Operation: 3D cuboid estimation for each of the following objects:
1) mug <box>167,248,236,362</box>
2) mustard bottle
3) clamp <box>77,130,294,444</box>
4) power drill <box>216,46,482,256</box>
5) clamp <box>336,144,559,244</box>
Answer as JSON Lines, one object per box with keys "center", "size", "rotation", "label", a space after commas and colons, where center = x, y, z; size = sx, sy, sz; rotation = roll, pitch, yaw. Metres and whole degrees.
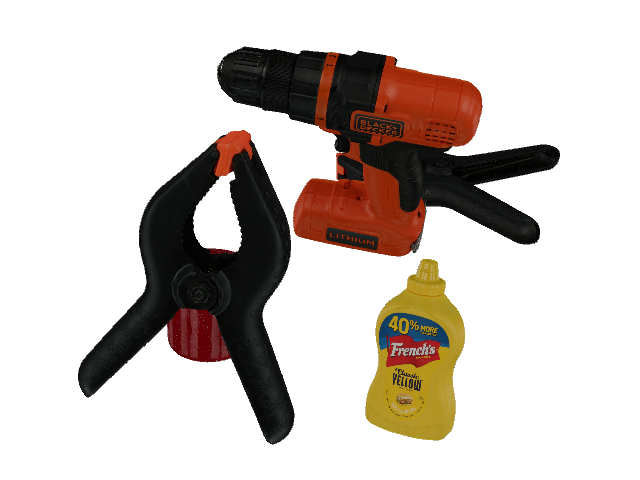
{"center": [-0.100, 0.069, 1.030], "size": [0.093, 0.081, 0.117], "rotation": [-22, 36, -40], "label": "mug"}
{"center": [0.106, 0.114, 1.153], "size": [0.096, 0.192, 0.058], "rotation": [12, 14, 24], "label": "mustard bottle"}
{"center": [-0.070, 0.026, 0.562], "size": [0.120, 0.171, 0.039], "rotation": [4, 18, 0], "label": "clamp"}
{"center": [0.017, -0.065, 0.793], "size": [0.184, 0.057, 0.188], "rotation": [12, -30, 6], "label": "power drill"}
{"center": [0.120, -0.061, 0.998], "size": [0.210, 0.036, 0.164], "rotation": [12, 33, 21], "label": "clamp"}
